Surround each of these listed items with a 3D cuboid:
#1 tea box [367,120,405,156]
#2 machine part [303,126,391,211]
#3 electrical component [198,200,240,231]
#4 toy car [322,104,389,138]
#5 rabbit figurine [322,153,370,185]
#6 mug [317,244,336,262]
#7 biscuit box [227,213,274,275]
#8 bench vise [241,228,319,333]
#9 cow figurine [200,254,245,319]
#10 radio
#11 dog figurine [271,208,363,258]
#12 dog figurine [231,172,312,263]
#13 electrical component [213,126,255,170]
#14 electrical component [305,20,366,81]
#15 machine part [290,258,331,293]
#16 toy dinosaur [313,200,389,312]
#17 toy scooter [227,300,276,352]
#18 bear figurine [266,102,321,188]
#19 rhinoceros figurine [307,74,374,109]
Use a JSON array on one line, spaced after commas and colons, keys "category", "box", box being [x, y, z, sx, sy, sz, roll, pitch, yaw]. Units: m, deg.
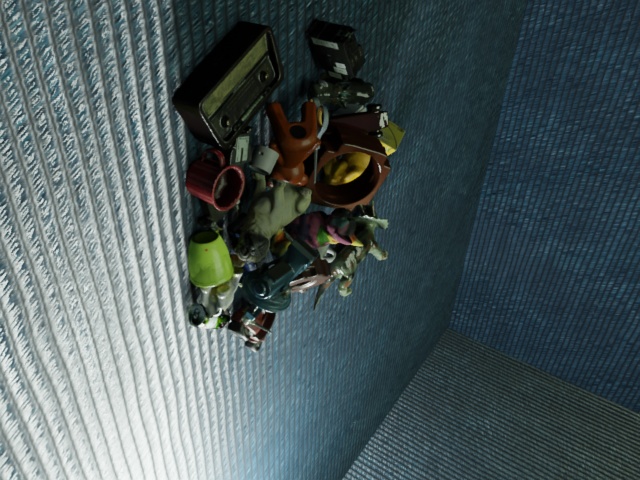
[{"category": "tea box", "box": [0.158, -0.283, 1.510, 0.068, 0.098, 0.169, -63, -171, -8]}, {"category": "machine part", "box": [0.061, -0.180, 1.373, 0.201, 0.087, 0.201, 9, 132, -28]}, {"category": "electrical component", "box": [-0.212, -0.067, 1.131, 0.102, 0.045, 0.078, -45, 147, -38]}, {"category": "toy car", "box": [0.077, -0.297, 1.377, 0.202, 0.053, 0.089, -12, 114, -11]}, {"category": "rabbit figurine", "box": [0.071, -0.185, 1.503, 0.173, 0.122, 0.162, -46, 149, -1]}, {"category": "mug", "box": [-0.005, 0.027, 1.536, 0.107, 0.110, 0.080, -49, 146, -59]}, {"category": "biscuit box", "box": [-0.160, 0.029, 1.289, 0.063, 0.059, 0.202, -51, 149, -30]}, {"category": "bench vise", "box": [-0.109, 0.105, 1.244, 0.240, 0.129, 0.224, -54, -179, 32]}, {"category": "cow figurine", "box": [-0.212, 0.103, 1.207, 0.167, 0.068, 0.098, -62, 165, -60]}, {"category": "radio", "box": [-0.164, -0.289, 1.014, 0.229, 0.073, 0.131, -55, 151, -22]}, {"category": "dog figurine", "box": [-0.003, -0.004, 1.381, 0.108, 0.219, 0.191, 13, 98, -60]}, {"category": "dog figurine", "box": [-0.102, -0.039, 1.192, 0.172, 0.121, 0.190, 11, 98, -39]}, {"category": "electrical component", "box": [-0.177, -0.177, 1.107, 0.075, 0.048, 0.119, -29, 136, -51]}, {"category": "electrical component", "box": [0.039, -0.431, 1.237, 0.058, 0.115, 0.134, -54, 151, -16]}, {"category": "machine part", "box": [-0.057, 0.100, 1.428, 0.179, 0.179, 0.056, 17, 53, -64]}, {"category": "toy dinosaur", "box": [0.096, 0.042, 1.730, 0.405, 0.131, 0.191, -48, 136, -25]}, {"category": "toy scooter", "box": [-0.167, 0.207, 1.401, 0.135, 0.075, 0.183, -57, 155, -18]}, {"category": "bear figurine", "box": [-0.068, -0.209, 1.238, 0.195, 0.120, 0.132, 115, -35, -65]}, {"category": "rhinoceros figurine", "box": [0.046, -0.356, 1.310, 0.190, 0.112, 0.073, -10, 126, -37]}]
